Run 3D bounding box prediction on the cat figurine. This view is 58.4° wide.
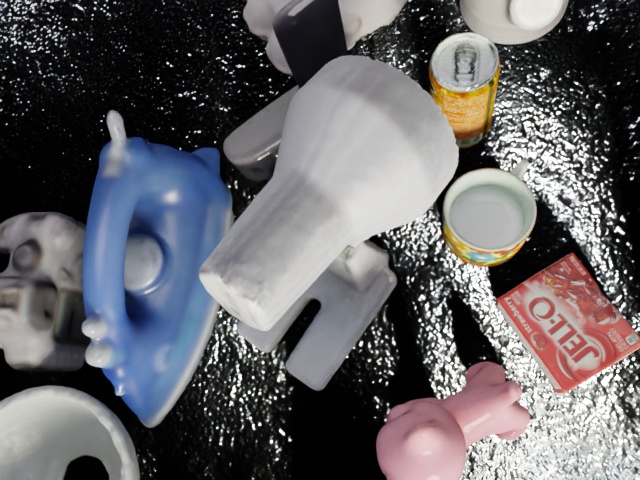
[{"bbox_3d":[0.092,0.139,0.415,0.128,0.118,0.067,-32,71,2],"label":"cat figurine"}]

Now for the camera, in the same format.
[{"bbox_3d":[-0.290,0.048,0.528,0.136,0.101,0.143,-3,74,11],"label":"camera"}]

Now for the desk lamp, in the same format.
[{"bbox_3d":[0.004,0.002,0.421,0.117,0.214,0.203,32,83,18],"label":"desk lamp"}]

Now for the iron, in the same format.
[{"bbox_3d":[-0.155,0.026,0.484,0.118,0.142,0.258,-1,75,12],"label":"iron"}]

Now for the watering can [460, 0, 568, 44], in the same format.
[{"bbox_3d":[0.171,-0.252,0.467,0.101,0.194,0.173,-22,71,5],"label":"watering can"}]

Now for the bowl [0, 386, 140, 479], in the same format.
[{"bbox_3d":[-0.217,0.208,0.482,0.167,0.075,0.167,-3,74,11],"label":"bowl"}]

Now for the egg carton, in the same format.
[{"bbox_3d":[0.005,-0.230,0.561,0.150,0.069,0.107,-34,71,1],"label":"egg carton"}]

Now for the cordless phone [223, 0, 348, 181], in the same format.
[{"bbox_3d":[-0.029,-0.125,0.478,0.147,0.185,0.094,-38,71,0],"label":"cordless phone"}]
